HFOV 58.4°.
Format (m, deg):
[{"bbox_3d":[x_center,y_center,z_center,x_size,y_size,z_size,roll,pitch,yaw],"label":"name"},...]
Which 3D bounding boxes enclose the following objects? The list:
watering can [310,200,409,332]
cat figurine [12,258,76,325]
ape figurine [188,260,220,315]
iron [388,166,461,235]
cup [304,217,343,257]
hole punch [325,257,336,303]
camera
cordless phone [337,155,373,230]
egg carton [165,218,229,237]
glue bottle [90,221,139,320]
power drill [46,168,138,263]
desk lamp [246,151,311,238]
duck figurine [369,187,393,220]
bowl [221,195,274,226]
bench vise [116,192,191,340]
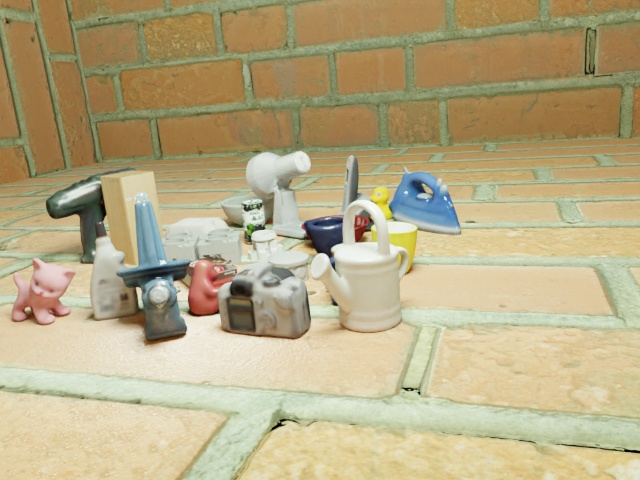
[{"bbox_3d":[0.067,0.037,0.880,0.100,0.194,0.173,5,18,33],"label":"watering can"},{"bbox_3d":[-0.498,0.085,1.026,0.127,0.118,0.067,1,16,22],"label":"cat figurine"},{"bbox_3d":[-0.197,0.079,1.001,0.076,0.092,0.077,-14,18,-30],"label":"ape figurine"},{"bbox_3d":[0.274,-0.106,1.446,0.119,0.141,0.257,-11,16,-22],"label":"iron"},{"bbox_3d":[0.011,0.004,1.209,0.117,0.095,0.092,10,21,43],"label":"cup"},{"bbox_3d":[0.062,0.055,1.011,0.108,0.091,0.101,-5,15,-1],"label":"hole punch"},{"bbox_3d":[-0.076,0.084,0.929,0.142,0.101,0.137,2,17,24],"label":"camera"},{"bbox_3d":[0.087,-0.119,1.468,0.094,0.185,0.147,-8,15,-10],"label":"cordless phone"},{"bbox_3d":[-0.306,-0.013,1.422,0.150,0.069,0.107,0,16,17],"label":"egg carton"},{"bbox_3d":[-0.369,0.051,1.002,0.078,0.173,0.037,-8,15,-11],"label":"glue bottle"},{"bbox_3d":[-0.533,-0.058,1.391,0.230,0.208,0.075,-19,20,-41],"label":"power drill"},{"bbox_3d":[-0.086,-0.125,1.488,0.202,0.214,0.118,9,20,41],"label":"desk lamp"},{"bbox_3d":[0.174,-0.104,1.577,0.105,0.086,0.077,-13,17,-27],"label":"duck figurine"},{"bbox_3d":[-0.195,-0.080,1.626,0.167,0.075,0.167,-4,15,1],"label":"bowl"},{"bbox_3d":[-0.260,0.036,0.934,0.122,0.220,0.206,-15,18,-34],"label":"bench vise"}]
